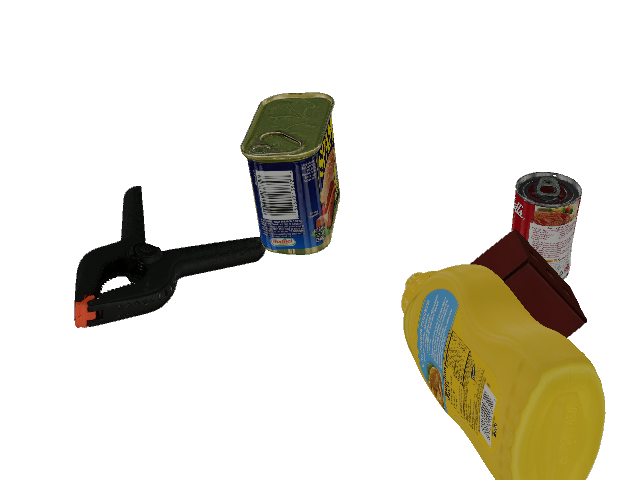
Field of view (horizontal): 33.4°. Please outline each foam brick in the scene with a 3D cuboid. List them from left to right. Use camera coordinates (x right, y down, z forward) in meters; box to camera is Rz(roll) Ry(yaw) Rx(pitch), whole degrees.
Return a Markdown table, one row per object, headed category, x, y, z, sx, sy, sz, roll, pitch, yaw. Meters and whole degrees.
| category | x | y | z | sx | sy | sz | roll | pitch | yaw |
| --- | --- | --- | --- | --- | --- | --- | --- | --- | --- |
| foam brick | 0.159 | 0.042 | 0.828 | 0.051 | 0.078 | 0.053 | -40 | 24 | 16 |

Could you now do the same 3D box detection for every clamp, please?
| category | x | y | z | sx | sy | sz | roll | pitch | yaw |
| --- | --- | --- | --- | --- | --- | --- | --- | --- | --- |
| clamp | -0.175 | 0.016 | 1.033 | 0.165 | 0.036 | 0.209 | 26 | 38 | 23 |

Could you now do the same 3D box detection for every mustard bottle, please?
| category | x | y | z | sx | sy | sz | roll | pitch | yaw |
| --- | --- | --- | --- | --- | --- | --- | --- | --- | --- |
| mustard bottle | 0.096 | 0.069 | 0.647 | 0.058 | 0.096 | 0.192 | -9 | 27 | -17 |

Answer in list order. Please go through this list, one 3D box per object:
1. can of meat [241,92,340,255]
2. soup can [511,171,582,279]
| category | x | y | z | sx | sy | sz | roll | pitch | yaw |
| --- | --- | --- | --- | --- | --- | --- | --- | --- | --- |
| can of meat | -0.018 | -0.049 | 0.784 | 0.057 | 0.084 | 0.102 | -1 | 32 | 10 |
| soup can | 0.237 | -0.013 | 1.132 | 0.068 | 0.102 | 0.068 | -1 | 34 | 0 |
